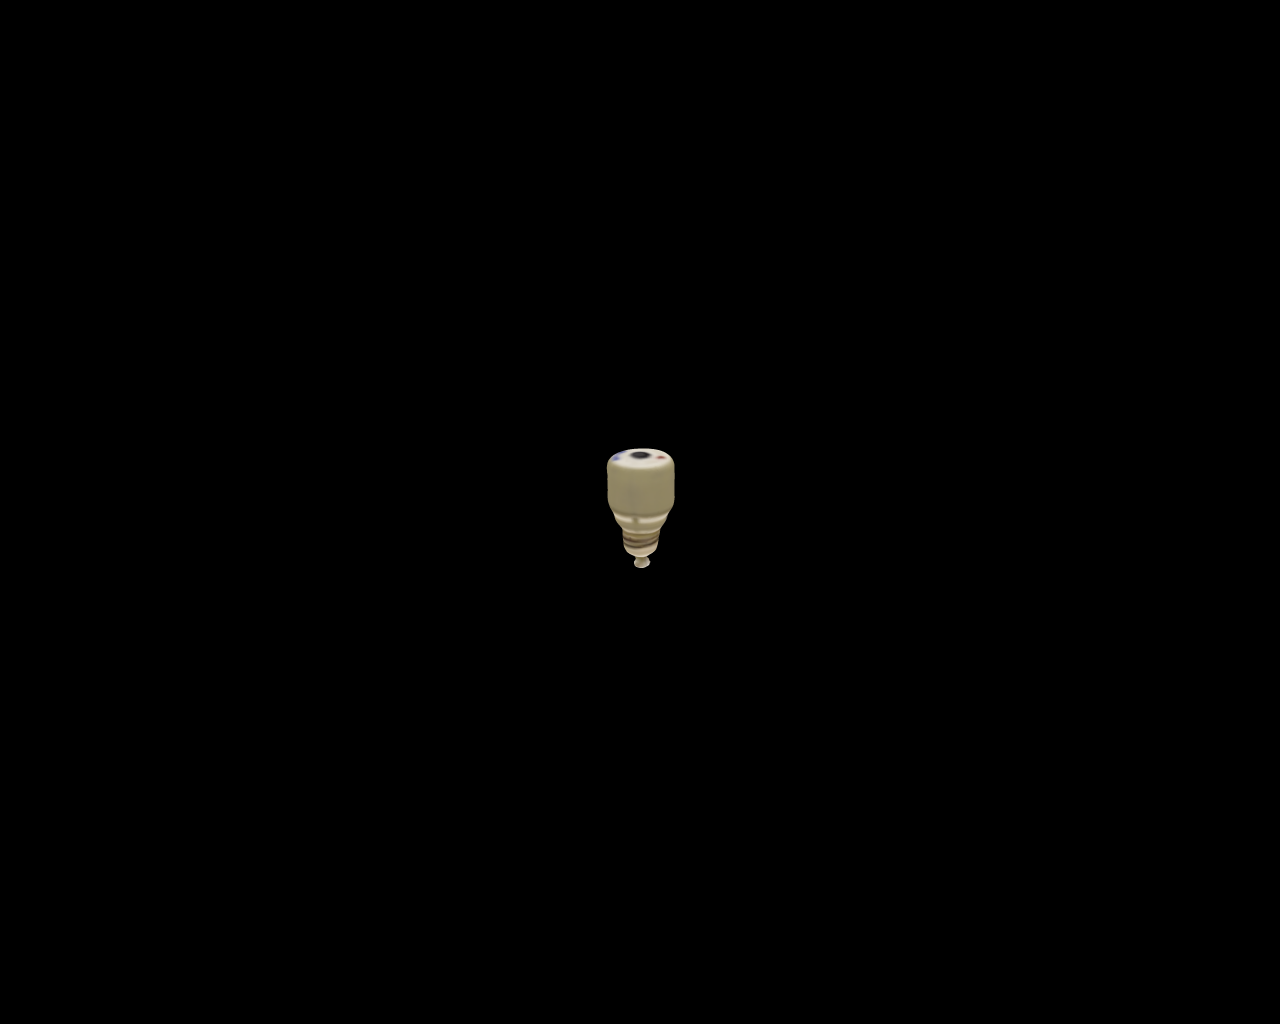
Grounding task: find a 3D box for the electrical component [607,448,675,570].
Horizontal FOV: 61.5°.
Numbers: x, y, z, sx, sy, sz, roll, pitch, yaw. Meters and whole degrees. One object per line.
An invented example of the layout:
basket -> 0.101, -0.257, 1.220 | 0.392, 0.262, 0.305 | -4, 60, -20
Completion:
electrical component -> 0.001, -0.003, 0.650 | 0.040, 0.078, 0.040 | 0, 22, 0
